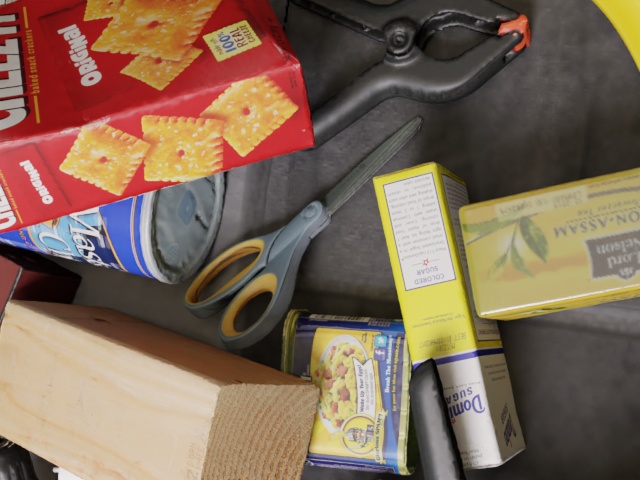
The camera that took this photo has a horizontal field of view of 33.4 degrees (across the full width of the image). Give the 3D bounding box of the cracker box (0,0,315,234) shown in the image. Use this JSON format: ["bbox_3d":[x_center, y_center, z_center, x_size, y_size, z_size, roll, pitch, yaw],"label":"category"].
[{"bbox_3d":[-0.128,-0.101,0.668,0.213,0.072,0.164,-15,43,-6],"label":"cracker box"}]

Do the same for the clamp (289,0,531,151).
[{"bbox_3d":[0.050,-0.115,0.700,0.172,0.039,0.120,3,87,20],"label":"clamp"}]

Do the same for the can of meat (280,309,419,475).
[{"bbox_3d":[0.022,0.097,0.682,0.084,0.057,0.102,2,86,18],"label":"can of meat"}]

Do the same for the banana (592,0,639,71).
[{"bbox_3d":[0.177,-0.146,0.662,0.198,0.037,0.070,46,118,19],"label":"banana"}]

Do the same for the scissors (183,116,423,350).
[{"bbox_3d":[-0.005,0.001,0.697,0.202,0.016,0.096,-33,40,12],"label":"scissors"}]

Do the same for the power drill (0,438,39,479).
[{"bbox_3d":[-0.138,0.217,0.707,0.188,0.057,0.184,-4,105,21],"label":"power drill"}]

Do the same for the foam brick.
[{"bbox_3d":[-0.219,0.036,0.763,0.053,0.078,0.051,24,91,19],"label":"foam brick"}]

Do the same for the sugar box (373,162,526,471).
[{"bbox_3d":[0.079,0.048,0.646,0.048,0.093,0.176,-12,81,18],"label":"sugar box"}]

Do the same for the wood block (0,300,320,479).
[{"bbox_3d":[-0.112,0.106,0.677,0.206,0.090,0.090,14,93,40],"label":"wood block"}]

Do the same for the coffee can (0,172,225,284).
[{"bbox_3d":[-0.150,-0.034,0.731,0.140,0.102,0.103,12,89,20],"label":"coffee can"}]

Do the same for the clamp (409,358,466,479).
[{"bbox_3d":[0.084,0.178,0.572,0.165,0.036,0.210,31,96,13],"label":"clamp"}]

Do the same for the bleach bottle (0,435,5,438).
[{"bbox_3d":[-0.339,0.132,0.803,0.251,0.068,0.102,-15,99,23],"label":"bleach bottle"}]

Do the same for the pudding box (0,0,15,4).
[{"bbox_3d":[-0.221,-0.141,0.801,0.114,0.039,0.090,7,87,18],"label":"pudding box"}]
